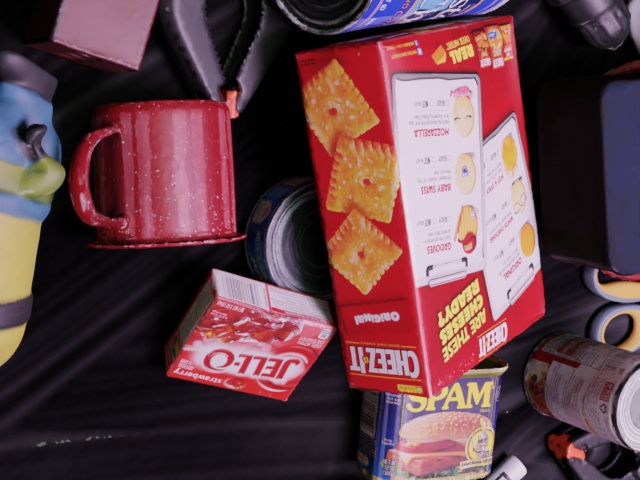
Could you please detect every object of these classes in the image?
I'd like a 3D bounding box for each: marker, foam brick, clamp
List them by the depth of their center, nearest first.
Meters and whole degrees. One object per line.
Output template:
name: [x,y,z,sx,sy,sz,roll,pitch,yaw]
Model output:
foam brick: [-0.129,-0.127,0.601,0.052,0.078,0.051,16,91,-26]
clamp: [-0.064,-0.181,0.644,0.164,0.036,0.210,6,97,-36]
marker: [0.106,0.206,0.798,0.121,0.020,0.020,-38,112,-17]
clamp: [0.257,0.187,0.861,0.171,0.039,0.120,5,89,-22]

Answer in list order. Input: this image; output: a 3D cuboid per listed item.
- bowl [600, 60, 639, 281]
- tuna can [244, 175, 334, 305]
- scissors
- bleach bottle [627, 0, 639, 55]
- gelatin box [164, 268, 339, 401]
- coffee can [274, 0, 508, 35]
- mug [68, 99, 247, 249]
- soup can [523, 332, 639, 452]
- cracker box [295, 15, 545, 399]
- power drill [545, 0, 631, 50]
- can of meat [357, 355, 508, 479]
bowl: [0.225,-0.053,0.800,0.161,0.055,0.162,-4,99,-26]
tuna can: [-0.005,0.001,0.705,0.086,0.034,0.086,-4,99,-26]
scissors: [0.290,0.056,0.871,0.201,0.016,0.096,12,93,-27]
bleach bottle: [0.363,-0.191,0.837,0.250,0.103,0.068,-13,76,-32]
gelatin box: [-0.044,0.063,0.677,0.089,0.030,0.073,17,124,-27]
coffee can: [0.049,-0.183,0.648,0.140,0.103,0.103,-17,105,-40]
mug: [-0.099,-0.038,0.617,0.117,0.093,0.081,-8,97,-52]
soup can: [0.209,0.110,0.789,0.068,0.102,0.068,-4,99,-27]
cracker box: [0.071,-0.029,0.689,0.163,0.072,0.214,-23,109,-50]
power drill: [0.207,-0.256,0.761,0.187,0.057,0.184,-48,114,-13]
can of meat: [0.077,0.124,0.752,0.101,0.058,0.084,1,100,-26]
